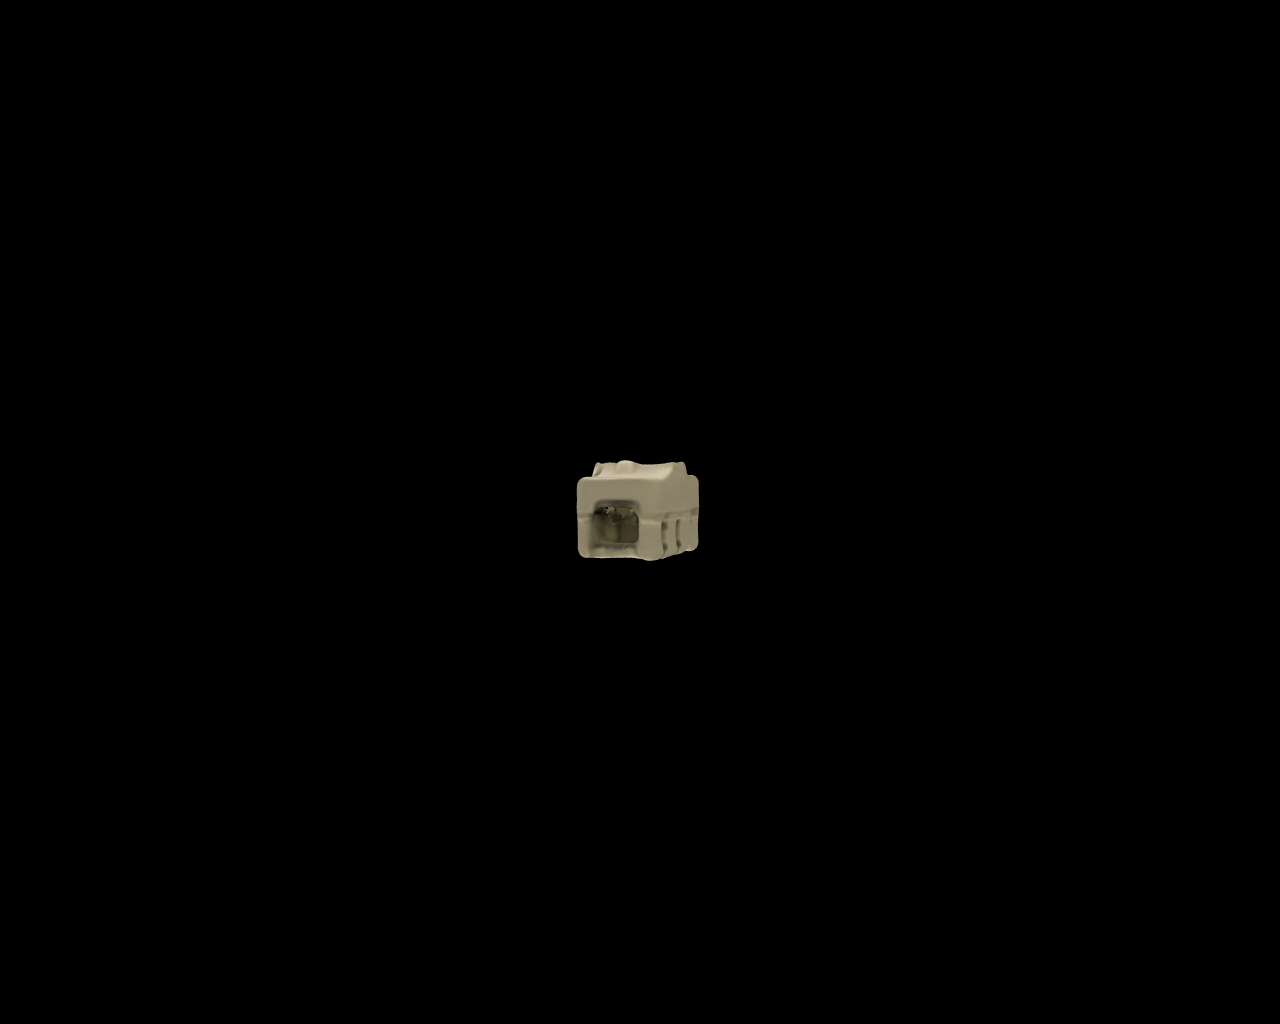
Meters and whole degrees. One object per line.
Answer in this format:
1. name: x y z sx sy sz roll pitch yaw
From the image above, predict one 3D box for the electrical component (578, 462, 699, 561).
1. electrical component: 0.001 -0.003 0.650 0.050 0.055 0.089 1 3 20
